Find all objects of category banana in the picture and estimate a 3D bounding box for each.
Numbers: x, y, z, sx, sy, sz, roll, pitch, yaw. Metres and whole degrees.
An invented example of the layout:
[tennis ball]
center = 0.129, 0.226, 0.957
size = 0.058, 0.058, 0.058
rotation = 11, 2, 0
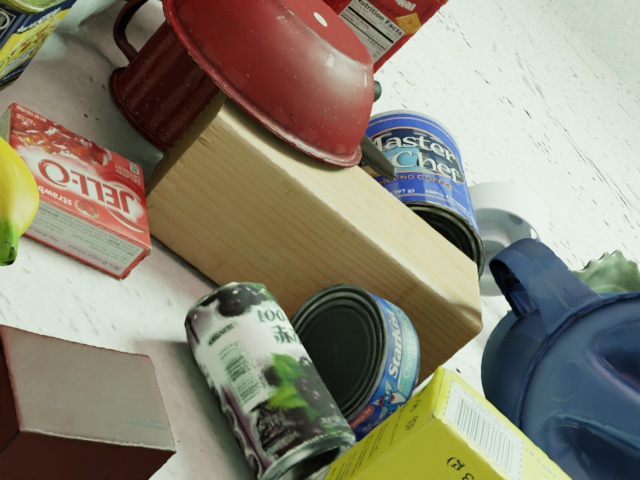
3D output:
[banana]
center = -0.201, -0.061, 0.505
size = 0.198, 0.037, 0.069
rotation = 37, 7, 5

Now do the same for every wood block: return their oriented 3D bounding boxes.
[wood block]
center = -0.005, 0.001, 0.673
size = 0.206, 0.091, 0.090
rotation = 39, 24, -14

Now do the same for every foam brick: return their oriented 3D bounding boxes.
[foam brick]
center = -0.109, 0.076, 0.442
size = 0.078, 0.051, 0.053
rotation = 20, 35, -42

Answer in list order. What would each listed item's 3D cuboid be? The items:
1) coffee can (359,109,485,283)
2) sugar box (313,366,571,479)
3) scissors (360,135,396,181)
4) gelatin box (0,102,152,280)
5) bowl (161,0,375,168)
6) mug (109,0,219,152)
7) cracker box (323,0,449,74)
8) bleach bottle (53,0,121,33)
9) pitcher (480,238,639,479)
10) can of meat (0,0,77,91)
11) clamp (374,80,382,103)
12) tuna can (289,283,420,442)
[coffee can]
center = 0.063, -0.021, 0.800
size = 0.102, 0.103, 0.140
rotation = 35, 27, -21
[sugar box]
center = 0.016, 0.135, 0.395
size = 0.093, 0.176, 0.048
rotation = 44, 23, -2
[scissors]
center = 0.031, -0.098, 0.823
size = 0.202, 0.096, 0.016
rotation = 27, -27, 54
[gelatin box]
center = -0.136, -0.027, 0.584
size = 0.089, 0.030, 0.073
rotation = 28, 30, -33
[bowl]
center = -0.018, -0.120, 0.666
size = 0.162, 0.055, 0.162
rotation = 37, 21, -17
[mug]
center = -0.093, -0.122, 0.738
size = 0.117, 0.082, 0.093
rotation = 47, 25, 3
[cracker box]
center = 0.001, -0.184, 0.820
size = 0.072, 0.214, 0.164
rotation = 31, 28, -32
[bleach bottle]
center = -0.181, -0.207, 0.757
size = 0.102, 0.068, 0.250
rotation = 42, 27, -9
[pitcher]
center = 0.156, 0.081, 0.625
size = 0.145, 0.149, 0.243
rotation = 9, 0, 1
[can of meat]
center = -0.183, -0.125, 0.598
size = 0.057, 0.084, 0.102
rotation = 42, 25, -7
[clamp]
center = 0.006, -0.150, 0.990
size = 0.120, 0.039, 0.171
rotation = 34, 30, -11
[tuna can]
center = 0.015, 0.070, 0.604
size = 0.033, 0.086, 0.086
rotation = 26, 31, -40
